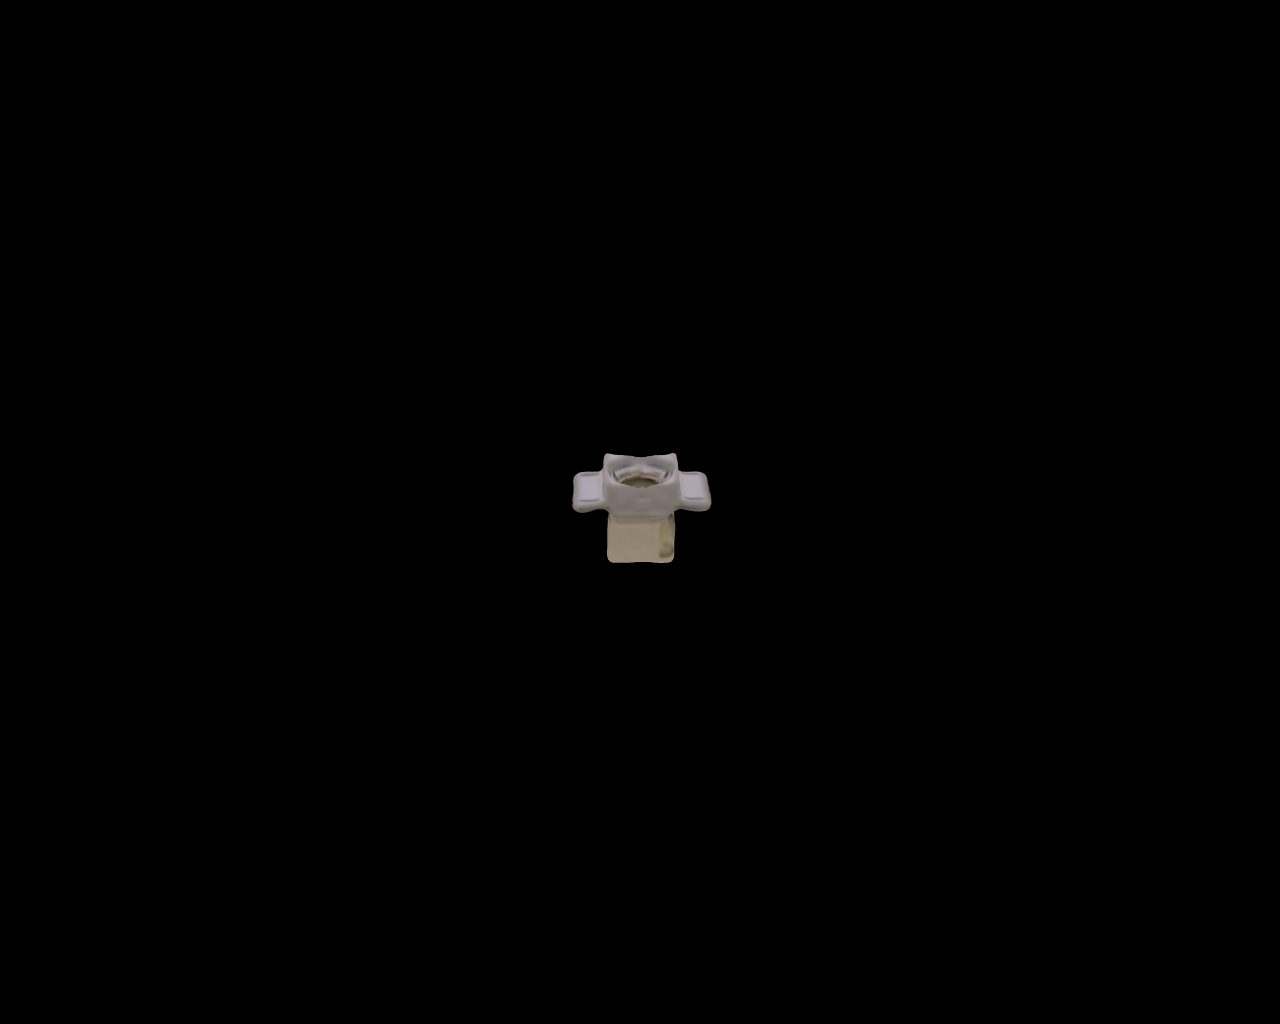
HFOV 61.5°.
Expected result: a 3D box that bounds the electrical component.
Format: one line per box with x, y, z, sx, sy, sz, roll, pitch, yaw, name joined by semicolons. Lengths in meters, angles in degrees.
0.001;-0.003;0.650;0.081;0.063;0.042;0;32;0;electrical component
